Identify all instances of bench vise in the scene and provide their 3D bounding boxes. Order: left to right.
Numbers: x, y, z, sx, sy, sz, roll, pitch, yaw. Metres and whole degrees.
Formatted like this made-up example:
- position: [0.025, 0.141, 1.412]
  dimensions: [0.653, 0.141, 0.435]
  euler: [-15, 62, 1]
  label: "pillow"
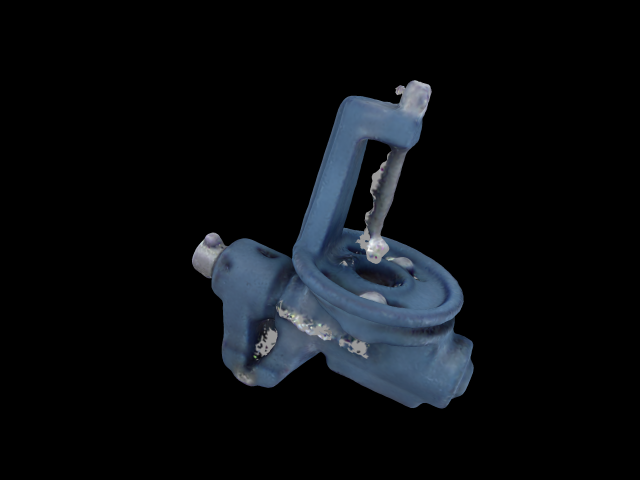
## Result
- position: [0.003, 0.005, 0.389]
  dimensions: [0.207, 0.220, 0.121]
  euler: [1, 18, 4]
  label: "bench vise"
